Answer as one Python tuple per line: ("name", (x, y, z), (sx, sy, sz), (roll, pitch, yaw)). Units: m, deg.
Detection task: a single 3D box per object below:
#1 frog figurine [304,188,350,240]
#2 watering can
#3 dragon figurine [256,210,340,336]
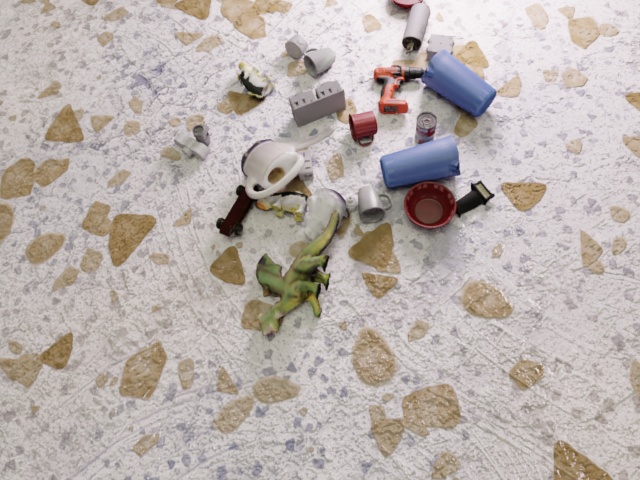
("frog figurine", (0.005, -0.081, 1.618), (0.161, 0.121, 0.137), (-40, 88, -23))
("watering can", (-0.123, -0.272, 1.686), (0.350, 0.102, 0.227), (-45, 46, -12))
("dragon figurine", (-0.087, 0.093, 1.554), (0.243, 0.120, 0.416), (7, 72, 19))
